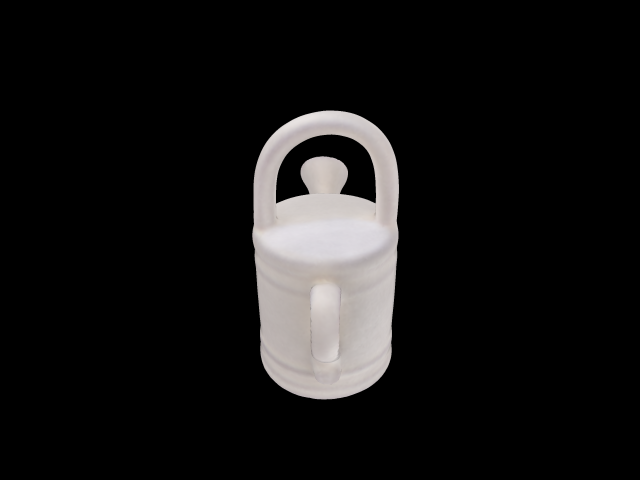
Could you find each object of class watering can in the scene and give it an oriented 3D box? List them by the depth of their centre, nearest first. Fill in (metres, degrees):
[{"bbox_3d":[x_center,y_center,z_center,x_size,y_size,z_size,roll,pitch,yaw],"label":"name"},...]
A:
[{"bbox_3d":[0.001,0.002,0.400,0.101,0.194,0.172,-12,33,-19],"label":"watering can"}]
